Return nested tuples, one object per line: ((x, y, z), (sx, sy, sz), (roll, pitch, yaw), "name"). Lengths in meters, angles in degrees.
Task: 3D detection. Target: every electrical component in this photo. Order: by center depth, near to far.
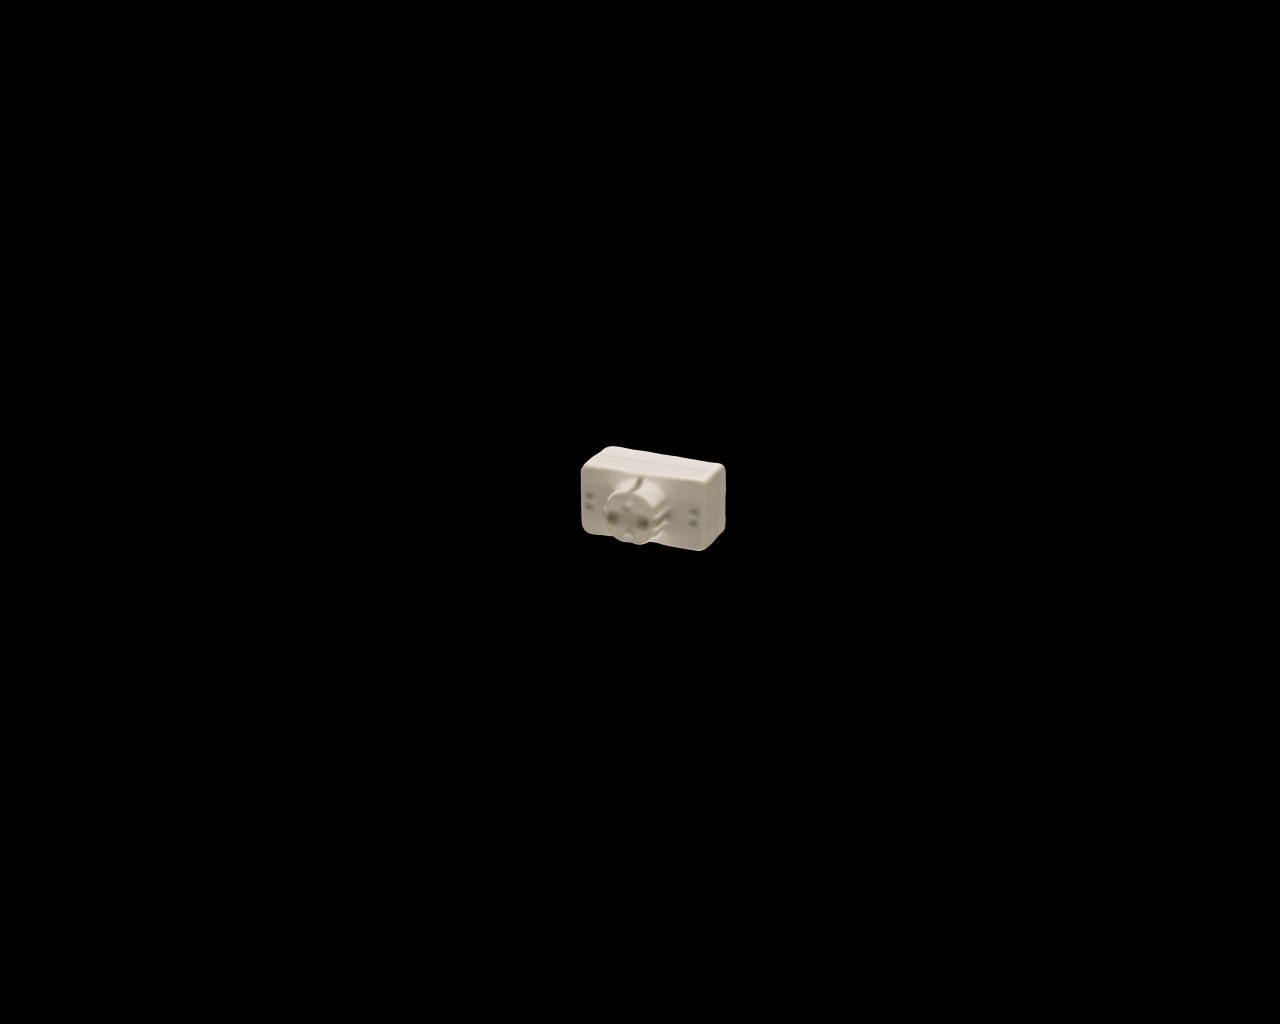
((0.001, -0.003, 0.650), (0.083, 0.047, 0.076), (10, 24, 22), "electrical component")
